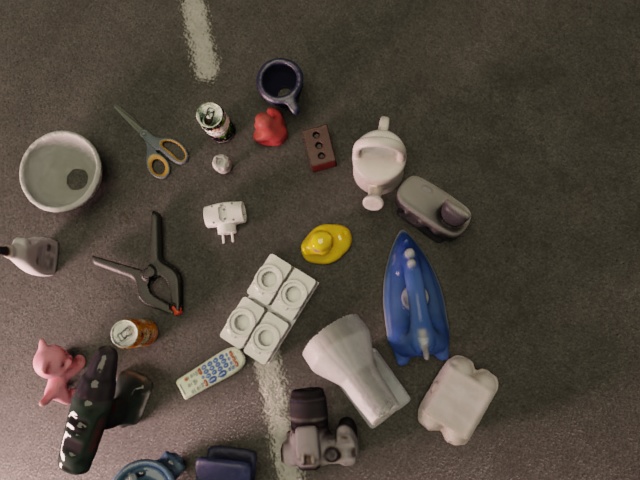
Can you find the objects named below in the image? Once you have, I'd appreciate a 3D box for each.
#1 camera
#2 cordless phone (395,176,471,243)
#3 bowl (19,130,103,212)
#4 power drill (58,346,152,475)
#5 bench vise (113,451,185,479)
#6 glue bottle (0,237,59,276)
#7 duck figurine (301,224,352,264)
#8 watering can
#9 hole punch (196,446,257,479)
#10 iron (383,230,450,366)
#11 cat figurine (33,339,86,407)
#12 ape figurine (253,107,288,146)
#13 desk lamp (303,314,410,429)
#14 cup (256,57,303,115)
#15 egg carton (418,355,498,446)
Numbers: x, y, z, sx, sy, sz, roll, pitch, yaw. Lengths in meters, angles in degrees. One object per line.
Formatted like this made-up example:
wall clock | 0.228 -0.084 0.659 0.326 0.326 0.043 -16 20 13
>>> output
camera | -0.003 0.344 1.052 0.143 0.101 0.137 -5 82 4
cordless phone | 0.211 -0.067 1.044 0.147 0.185 0.094 32 86 8
bowl | -0.512 -0.133 1.165 0.167 0.075 0.167 -1 83 4
power drill | -0.384 0.294 1.034 0.075 0.208 0.230 18 85 7
bench vise | -0.330 0.488 1.000 0.121 0.220 0.207 19 85 7
glue bottle | -0.565 0.027 1.099 0.037 0.173 0.078 4 83 6
duck figurine | 0.010 0.004 1.101 0.104 0.086 0.077 -22 82 2
watering can | 0.111 -0.144 1.057 0.101 0.194 0.173 -14 82 3
hole punch | -0.172 0.444 1.058 0.108 0.091 0.101 4 83 5
iron | 0.172 0.099 1.049 0.118 0.141 0.258 -9 82 4
cat figurine | -0.510 0.254 1.095 0.067 0.118 0.128 8 84 6
ape figurine | -0.104 -0.227 1.136 0.078 0.092 0.076 -40 81 -1
desk lamp | 0.072 0.235 1.003 0.118 0.213 0.203 -37 81 -1
cup | -0.067 -0.291 1.140 0.091 0.095 0.118 -29 81 1
egg carton | 0.252 0.294 1.054 0.107 0.069 0.150 30 86 8
